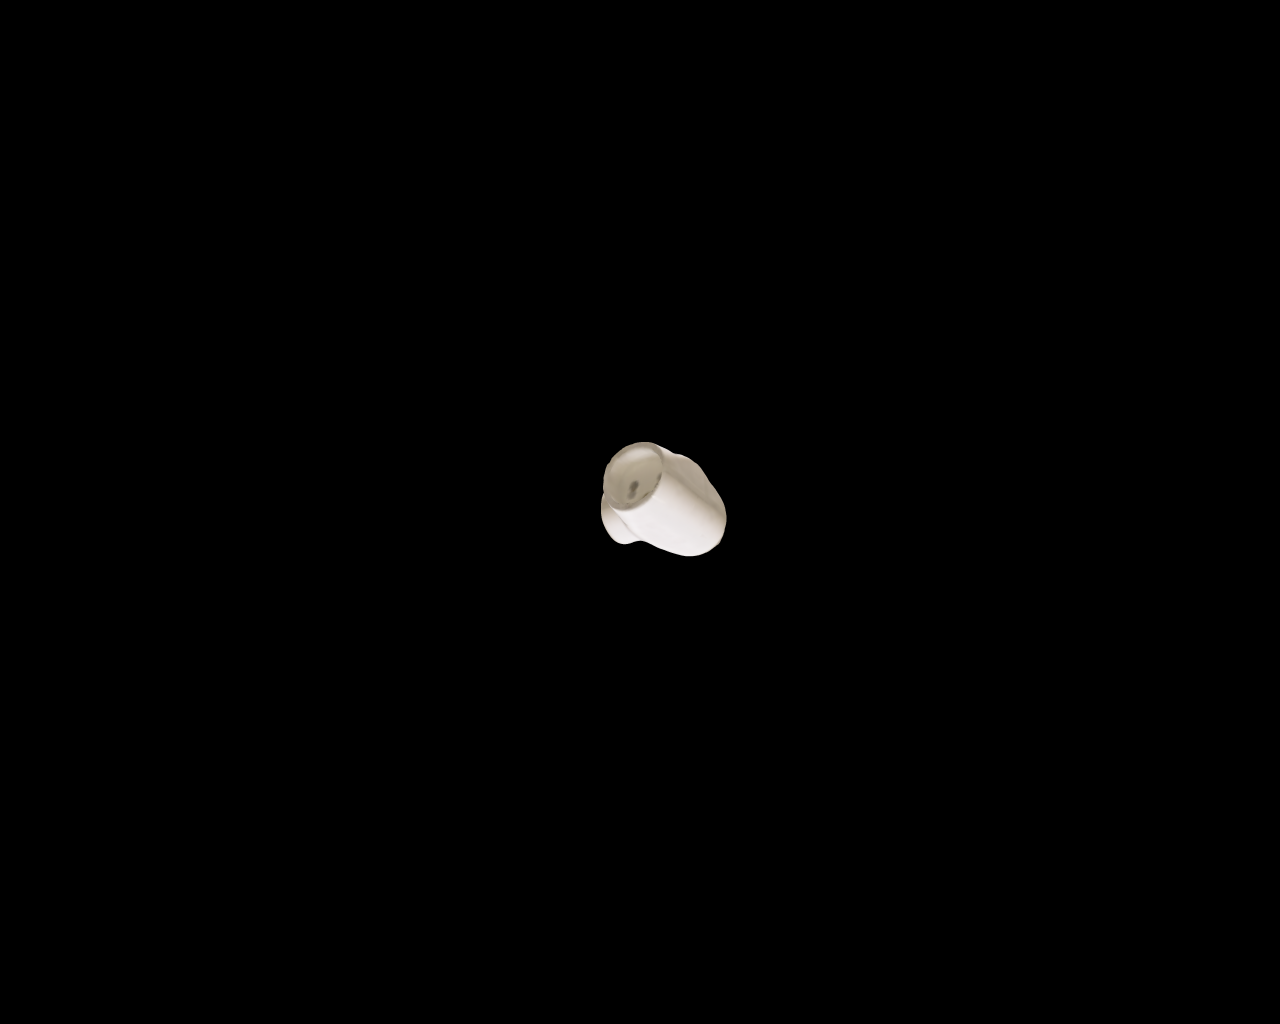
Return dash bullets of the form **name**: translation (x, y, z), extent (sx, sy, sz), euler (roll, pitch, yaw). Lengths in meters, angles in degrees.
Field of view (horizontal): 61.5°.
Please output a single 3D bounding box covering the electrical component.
- **electrical component**: translation (0.001, -0.003, 0.650), extent (0.079, 0.044, 0.077), euler (-15, -31, 28)
